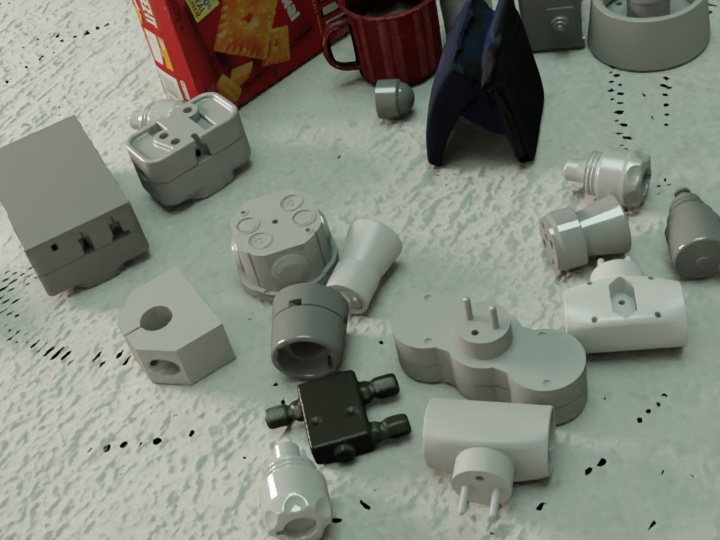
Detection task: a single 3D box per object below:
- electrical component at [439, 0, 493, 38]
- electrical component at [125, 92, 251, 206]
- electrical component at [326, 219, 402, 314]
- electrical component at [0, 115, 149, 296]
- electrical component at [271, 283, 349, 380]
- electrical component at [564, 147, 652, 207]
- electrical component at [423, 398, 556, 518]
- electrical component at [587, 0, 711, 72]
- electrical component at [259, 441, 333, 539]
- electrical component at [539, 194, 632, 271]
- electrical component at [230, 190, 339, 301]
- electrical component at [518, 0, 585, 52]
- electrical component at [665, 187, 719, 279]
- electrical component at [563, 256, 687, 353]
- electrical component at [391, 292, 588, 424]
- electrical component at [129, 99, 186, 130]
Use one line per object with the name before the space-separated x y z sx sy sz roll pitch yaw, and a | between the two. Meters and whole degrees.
electrical component | 0.096 -0.258 1.010 0.044 0.077 0.079 -12 44 3
electrical component | -0.145 -0.101 0.926 0.095 0.059 0.054 -35 47 -20
electrical component | 0.000 0.000 0.802 0.044 0.044 0.065 10 54 23
electrical component | -0.248 -0.054 0.904 0.089 0.061 0.150 -27 45 -13
electrical component | -0.036 0.044 0.757 0.055 0.055 0.047 -5 48 9
electrical component | 0.189 -0.073 0.824 0.062 0.043 0.043 12 50 27
electrical component | 0.078 0.117 0.660 0.077 0.044 0.079 2 46 16
electrical component | 0.256 -0.232 0.954 0.108 0.060 0.108 -7 44 7
electrical component | -0.042 0.136 0.673 0.043 0.043 0.062 -16 43 -1
electrical component | 0.163 -0.026 0.782 0.055 0.045 0.045 -16 44 -1
electrical component | -0.060 -0.019 0.828 0.080 0.051 0.080 -7 44 7
electrical component | 0.174 -0.245 0.987 0.061 0.061 0.096 -2 45 12
electrical component | 0.238 -0.029 0.769 0.040 0.040 0.078 -7 44 8
electrical component | 0.178 0.020 0.733 0.077 0.043 0.079 -5 45 10
electrical component | 0.083 0.046 0.709 0.138 0.073 0.052 18 53 29
electrical component | -0.180 -0.134 0.981 0.062 0.043 0.043 8 48 24
